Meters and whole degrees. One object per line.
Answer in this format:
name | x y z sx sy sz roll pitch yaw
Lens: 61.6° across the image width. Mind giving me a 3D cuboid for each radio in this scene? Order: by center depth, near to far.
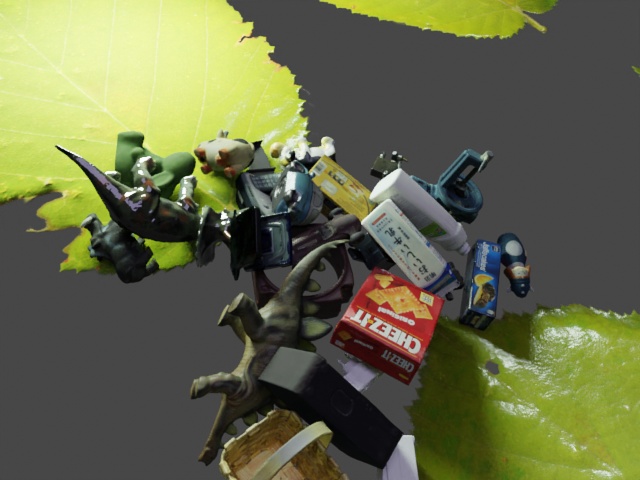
radio | 0.020 0.271 0.872 0.229 0.131 0.073 44 64 -18

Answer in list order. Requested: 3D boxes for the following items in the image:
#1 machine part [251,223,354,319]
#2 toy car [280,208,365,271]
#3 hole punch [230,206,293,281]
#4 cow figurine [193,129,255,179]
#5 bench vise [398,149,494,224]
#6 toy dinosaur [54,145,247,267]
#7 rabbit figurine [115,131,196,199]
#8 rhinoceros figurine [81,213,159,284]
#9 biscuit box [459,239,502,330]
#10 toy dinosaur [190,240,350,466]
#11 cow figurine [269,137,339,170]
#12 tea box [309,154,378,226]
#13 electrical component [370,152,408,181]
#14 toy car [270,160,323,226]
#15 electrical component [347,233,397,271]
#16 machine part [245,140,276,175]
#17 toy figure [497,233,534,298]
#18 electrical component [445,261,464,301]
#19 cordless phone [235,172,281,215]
machine part | -0.040 0.065 1.118 0.201 0.087 0.201 -5 52 -12
toy car | -0.002 -0.003 1.090 0.202 0.053 0.089 -23 62 -25
hole punch | -0.116 0.002 1.038 0.092 0.116 0.142 5 74 -38
cow figurine | -0.226 -0.206 1.261 0.127 0.085 0.195 -33 30 -35
bench vise | 0.297 -0.131 1.234 0.223 0.240 0.129 31 49 -5
toy dinosaur | -0.331 -0.057 1.079 0.404 0.131 0.192 14 38 -29
rabbit figurine | -0.371 -0.164 1.218 0.170 0.121 0.159 1 59 -5
rhinoceros figurine | -0.418 0.014 1.113 0.112 0.073 0.190 -37 68 -19
biscuit box | 0.351 0.092 1.170 0.059 0.062 0.203 17 53 3
toy dinosaur | -0.087 0.178 0.965 0.198 0.105 0.471 28 75 -16
cow figurine | -0.039 -0.199 1.333 0.167 0.068 0.098 -4 60 -10
tea box | 0.040 -0.103 1.235 0.169 0.068 0.098 41 53 -4
electrical component | 0.173 -0.185 1.365 0.078 0.045 0.102 27 54 10
toy car | -0.043 -0.086 1.135 0.103 0.109 0.162 22 36 -21
electrical component | 0.110 0.026 1.156 0.119 0.048 0.075 21 32 -52
machine part | -0.155 -0.186 1.322 0.084 0.039 0.139 -10 56 -9
toy figure | 0.441 0.057 1.217 0.064 0.057 0.154 -22 51 24
electrical component | 0.286 0.090 1.187 0.063 0.021 0.094 -6 54 -13
cordless phone | -0.092 -0.096 1.237 0.184 0.088 0.147 -13 56 -23
